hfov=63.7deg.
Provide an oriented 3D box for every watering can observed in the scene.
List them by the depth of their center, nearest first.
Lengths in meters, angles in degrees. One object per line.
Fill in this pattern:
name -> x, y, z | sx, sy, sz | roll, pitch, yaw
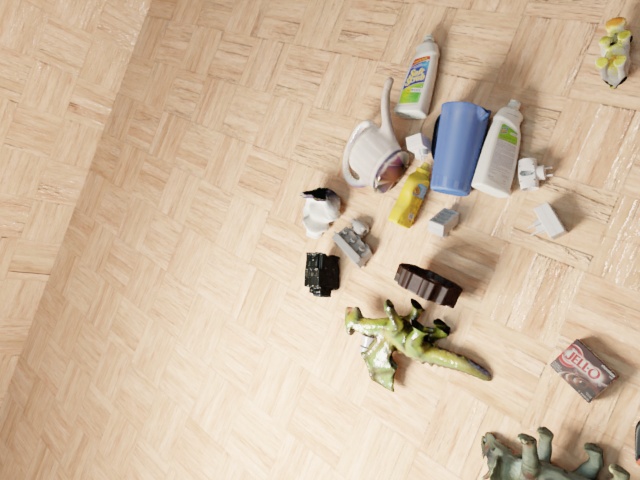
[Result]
watering can -> 0.179, -0.287, 1.533 | 0.228, 0.104, 0.341 | 50, 127, 32

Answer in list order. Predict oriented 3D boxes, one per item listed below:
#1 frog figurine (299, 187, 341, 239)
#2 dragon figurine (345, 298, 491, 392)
frog figurine -> 0.005, -0.083, 1.649 | 0.137, 0.125, 0.156 | 7, 121, 27
dragon figurine -> 0.228, 0.306, 1.399 | 0.414, 0.123, 0.239 | 42, 115, 20
